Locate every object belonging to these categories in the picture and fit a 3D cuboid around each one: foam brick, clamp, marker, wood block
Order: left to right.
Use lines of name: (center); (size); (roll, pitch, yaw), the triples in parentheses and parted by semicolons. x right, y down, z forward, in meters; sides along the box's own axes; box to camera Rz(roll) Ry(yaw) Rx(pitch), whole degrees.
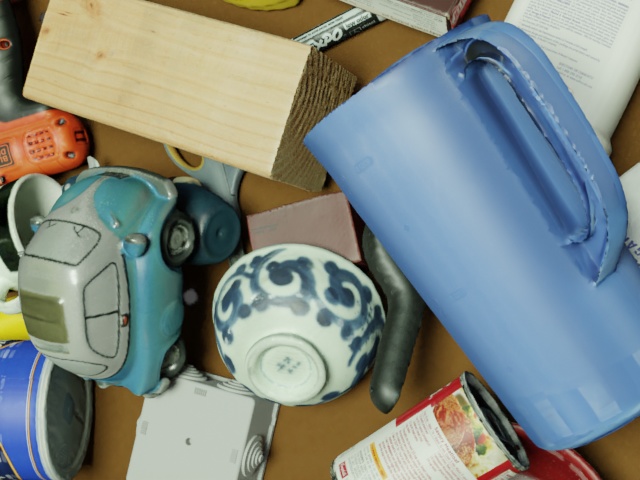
wood block: (-0.092, -0.108, 0.752); (0.206, 0.090, 0.090); (19, 93, 22)
foam brick: (-0.005, 0.001, 0.753); (0.078, 0.051, 0.053); (-13, 80, 17)
marker: (0.000, -0.148, 0.782); (0.121, 0.020, 0.020); (-24, 78, 15)
clamp: (0.064, 0.034, 0.706); (0.039, 0.120, 0.171); (-43, 64, 51)

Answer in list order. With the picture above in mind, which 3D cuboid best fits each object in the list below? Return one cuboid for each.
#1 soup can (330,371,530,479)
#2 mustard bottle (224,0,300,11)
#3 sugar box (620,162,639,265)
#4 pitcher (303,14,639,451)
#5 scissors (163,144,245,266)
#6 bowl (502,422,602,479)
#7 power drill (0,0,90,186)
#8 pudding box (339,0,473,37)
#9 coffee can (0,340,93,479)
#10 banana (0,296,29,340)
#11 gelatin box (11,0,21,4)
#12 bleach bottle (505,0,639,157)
soup can: (0.066, 0.136, 0.648); (0.102, 0.068, 0.068); (-36, 75, 12)
mustard bottle: (-0.079, -0.212, 0.724); (0.096, 0.191, 0.058); (23, 92, 19)
sugar box: (0.253, -0.029, 0.673); (0.176, 0.048, 0.093); (-39, 75, 15)
pitcher: (0.112, -0.004, 0.626); (0.145, 0.149, 0.243); (-35, 89, 14)
scissors: (-0.056, -0.035, 0.791); (0.096, 0.016, 0.202); (-32, 75, 17)
bowl: (0.118, 0.197, 0.690); (0.162, 0.055, 0.162); (-2, 84, 18)
power drill: (-0.285, -0.124, 0.840); (0.184, 0.057, 0.187); (-13, 96, 14)
pudding box: (0.060, -0.199, 0.744); (0.114, 0.039, 0.090); (23, 73, 20)
coffee can: (-0.248, 0.123, 0.776); (0.140, 0.103, 0.103); (-1, 84, 6)
banana: (-0.241, 0.080, 0.835); (0.198, 0.037, 0.069); (-31, 105, 16)
gelatin box: (-0.275, -0.225, 0.877); (0.089, 0.030, 0.073); (-22, 77, 15)
bleach bottle: (0.196, -0.179, 0.698); (0.103, 0.068, 0.251); (28, 92, 18)
